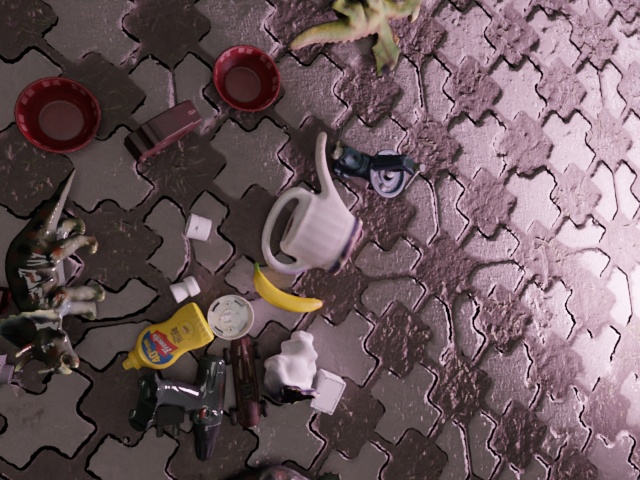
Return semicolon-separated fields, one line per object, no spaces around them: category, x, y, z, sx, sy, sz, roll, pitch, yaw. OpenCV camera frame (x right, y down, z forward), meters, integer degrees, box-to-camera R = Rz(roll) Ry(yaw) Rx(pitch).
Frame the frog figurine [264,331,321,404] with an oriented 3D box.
frog figurine;-0.068;0.293;1.206;0.137;0.163;0.120;15;-44;-28

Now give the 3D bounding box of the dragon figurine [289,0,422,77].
dragon figurine;0.121;-0.538;1.335;0.240;0.414;0.122;47;-16;-19

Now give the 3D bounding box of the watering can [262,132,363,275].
watering can;0.004;-0.062;1.230;0.223;0.346;0.105;26;6;-15
